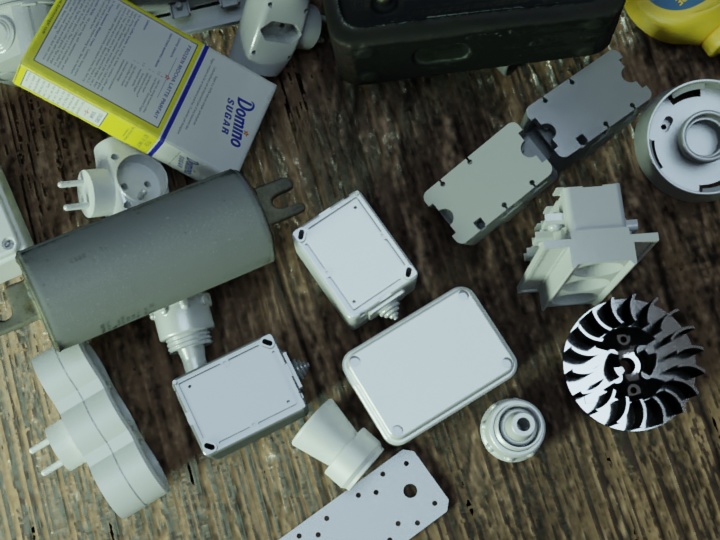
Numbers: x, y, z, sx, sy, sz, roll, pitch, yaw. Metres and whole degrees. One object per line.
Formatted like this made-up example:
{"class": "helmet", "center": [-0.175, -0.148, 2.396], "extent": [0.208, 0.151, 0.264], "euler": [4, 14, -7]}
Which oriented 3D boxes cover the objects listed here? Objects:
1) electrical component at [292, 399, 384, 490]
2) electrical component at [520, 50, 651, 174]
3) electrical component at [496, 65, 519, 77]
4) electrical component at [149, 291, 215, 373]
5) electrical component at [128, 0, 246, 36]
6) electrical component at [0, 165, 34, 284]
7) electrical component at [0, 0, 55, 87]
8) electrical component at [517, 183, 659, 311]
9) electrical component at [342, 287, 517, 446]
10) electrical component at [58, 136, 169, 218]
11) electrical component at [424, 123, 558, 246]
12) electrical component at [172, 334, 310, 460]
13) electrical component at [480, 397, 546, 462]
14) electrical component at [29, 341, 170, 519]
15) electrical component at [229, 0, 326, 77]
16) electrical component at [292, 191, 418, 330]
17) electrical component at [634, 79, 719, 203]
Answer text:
{"class": "electrical component", "center": [-0.016, 0.129, 0.794], "extent": [0.055, 0.045, 0.045], "euler": [40, 80, 8]}
{"class": "electrical component", "center": [0.175, -0.121, 0.848], "extent": [0.089, 0.055, 0.050], "euler": [-35, 80, -8]}
{"class": "electrical component", "center": [0.105, -0.193, 0.873], "extent": [0.065, 0.044, 0.044], "euler": [36, 79, 12]}
{"class": "electrical component", "center": [-0.131, 0.048, 0.812], "extent": [0.048, 0.048, 0.062], "euler": [-15, 82, -4]}
{"class": "electrical component", "center": [-0.150, -0.231, 0.867], "extent": [0.121, 0.063, 0.078], "euler": [-14, 77, -4]}
{"class": "electrical component", "center": [-0.318, -0.034, 0.823], "extent": [0.109, 0.056, 0.108], "euler": [-25, 78, -6]}
{"class": "electrical component", "center": [-0.262, -0.181, 0.847], "extent": [0.080, 0.080, 0.051], "euler": [-14, 83, -4]}
{"class": "electrical component", "center": [0.162, -0.016, 0.790], "extent": [0.079, 0.121, 0.063], "euler": [-4, 74, -2]}
{"class": "electrical component", "center": [0.051, 0.072, 0.802], "extent": [0.113, 0.057, 0.078], "euler": [-31, 79, -7]}
{"class": "electrical component", "center": [-0.192, -0.061, 0.828], "extent": [0.079, 0.044, 0.077], "euler": [-9, 75, -33]}
{"class": "electrical component", "center": [0.102, -0.064, 0.825], "extent": [0.089, 0.056, 0.050], "euler": [-39, 80, 12]}
{"class": "electrical component", "center": [-0.080, 0.092, 0.794], "extent": [0.096, 0.061, 0.061], "euler": [-26, 78, -6]}
{"class": "electrical component", "center": [0.115, 0.116, 0.790], "extent": [0.048, 0.062, 0.048], "euler": [0, 77, -1]}
{"class": "electrical component", "center": [-0.206, 0.122, 0.790], "extent": [0.074, 0.052, 0.138], "euler": [-31, 79, -7]}
{"class": "electrical component", "center": [-0.058, -0.197, 0.861], "extent": [0.079, 0.077, 0.043], "euler": [0, 36, -38]}
{"class": "electrical component", "center": [0.000, 0.000, 0.816], "extent": [0.062, 0.061, 0.096], "euler": [-34, 79, -7]}
{"class": "electrical component", "center": [0.270, -0.103, 0.853], "extent": [0.099, 0.064, 0.099], "euler": [0, 89, 6]}
